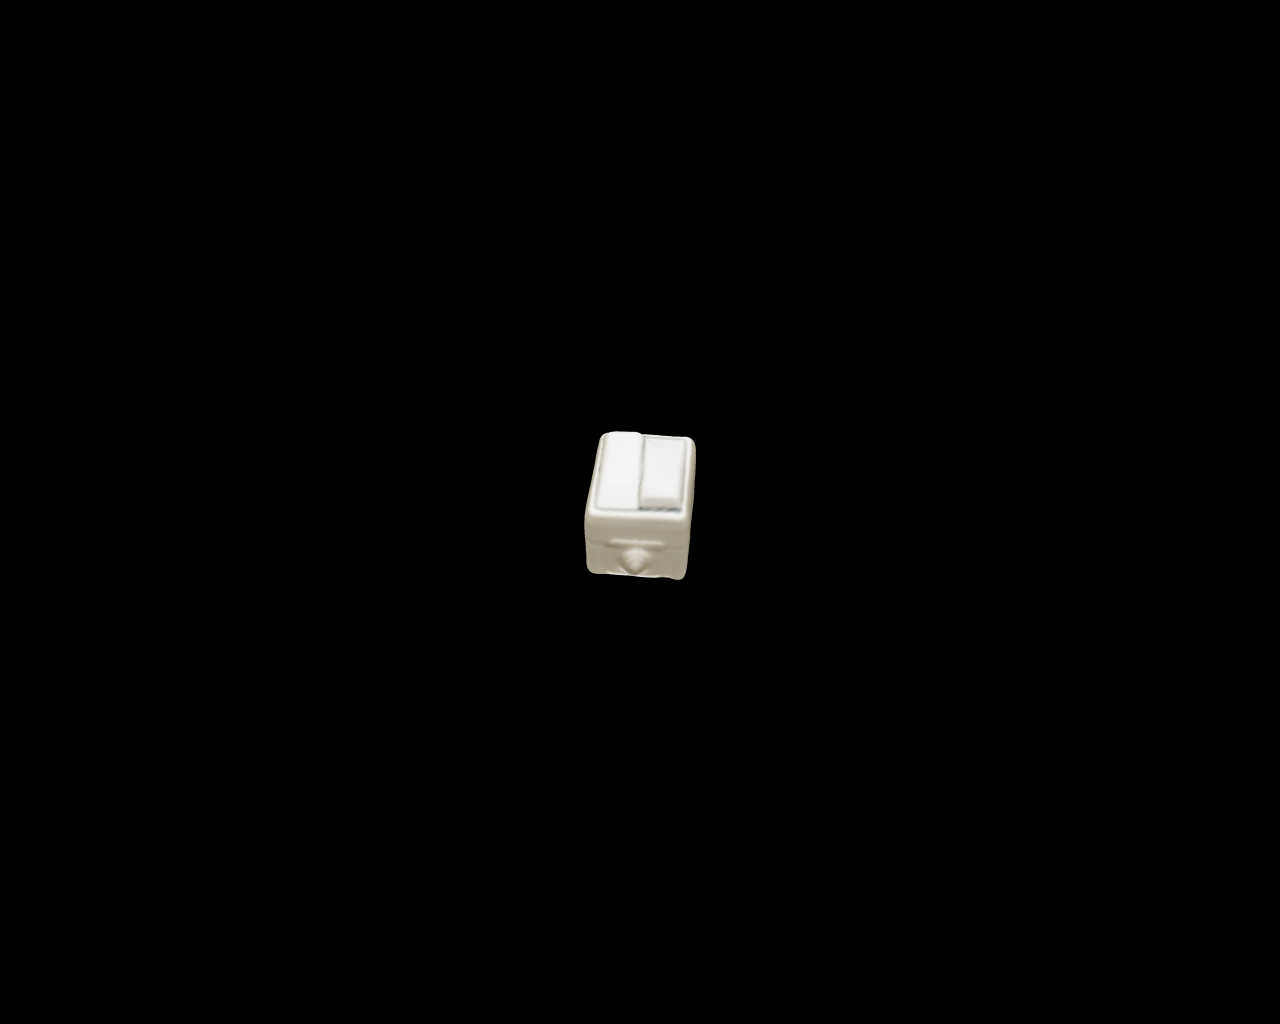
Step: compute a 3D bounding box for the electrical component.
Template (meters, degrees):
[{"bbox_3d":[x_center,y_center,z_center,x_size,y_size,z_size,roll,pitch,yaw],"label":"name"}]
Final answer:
[{"bbox_3d":[0.001,-0.003,0.650,0.062,0.061,0.096,4,44,4],"label":"electrical component"}]
